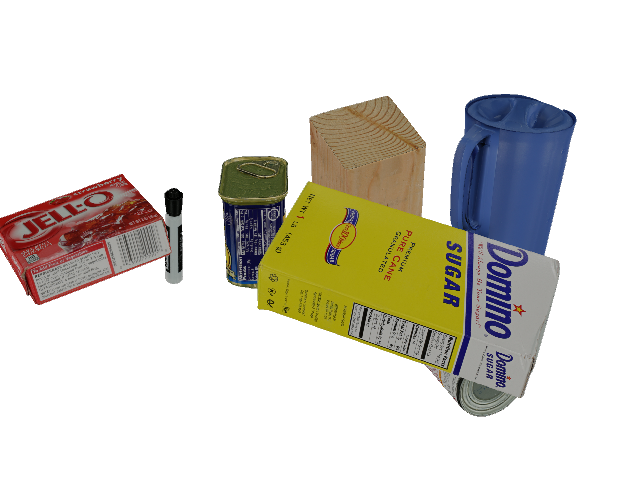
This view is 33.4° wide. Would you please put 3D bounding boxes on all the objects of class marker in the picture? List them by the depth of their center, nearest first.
[{"bbox_3d":[-0.153,-0.005,1.110,0.020,0.121,0.020,4,41,-4],"label":"marker"}]

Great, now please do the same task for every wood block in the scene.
[{"bbox_3d":[0.048,-0.035,1.117,0.090,0.206,0.091,-17,47,-15],"label":"wood block"}]

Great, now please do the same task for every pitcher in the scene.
[{"bbox_3d":[0.227,-0.050,1.332,0.149,0.243,0.145,3,27,-1],"label":"pitcher"}]

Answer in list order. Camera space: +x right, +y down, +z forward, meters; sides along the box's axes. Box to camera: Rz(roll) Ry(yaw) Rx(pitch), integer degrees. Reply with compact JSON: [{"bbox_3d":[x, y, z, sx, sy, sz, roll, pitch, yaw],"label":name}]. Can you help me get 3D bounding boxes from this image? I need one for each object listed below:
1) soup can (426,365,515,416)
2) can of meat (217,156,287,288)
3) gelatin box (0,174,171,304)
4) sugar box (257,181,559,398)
[{"bbox_3d":[0.128,0.100,0.948,0.068,0.068,0.102,0,26,-24],"label":"soup can"},{"bbox_3d":[-0.056,-0.016,0.916,0.057,0.084,0.102,-2,24,-2],"label":"can of meat"},{"bbox_3d":[-0.146,-0.003,0.649,0.089,0.030,0.073,-22,33,-20],"label":"gelatin box"},{"bbox_3d":[0.057,0.027,0.676,0.176,0.048,0.093,16,44,12],"label":"sugar box"}]
